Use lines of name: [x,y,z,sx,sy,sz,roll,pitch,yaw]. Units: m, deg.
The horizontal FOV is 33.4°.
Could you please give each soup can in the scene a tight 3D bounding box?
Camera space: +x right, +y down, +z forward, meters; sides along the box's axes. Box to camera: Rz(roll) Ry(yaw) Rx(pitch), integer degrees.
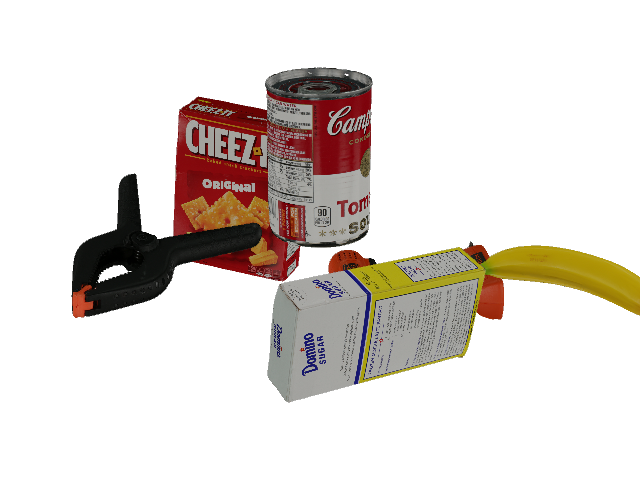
soup can: [-0.001,-0.054,0.691,0.068,0.102,0.068,0,22,0]

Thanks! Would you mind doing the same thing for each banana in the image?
banana: [0.247,0.038,1.051,0.198,0.037,0.069,10,46,27]

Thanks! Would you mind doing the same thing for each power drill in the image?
power drill: [0.105,0.060,1.191,0.187,0.057,0.184,-4,28,-4]

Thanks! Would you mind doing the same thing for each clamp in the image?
clamp: [-0.179,0.005,1.032,0.165,0.036,0.209,26,39,23]

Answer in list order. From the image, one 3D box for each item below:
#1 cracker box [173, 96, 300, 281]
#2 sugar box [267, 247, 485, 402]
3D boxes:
cracker box: [-0.106,-0.065,1.401,0.164,0.214,0.072,13,27,14]
sugar box: [0.045,0.066,0.870,0.176,0.093,0.048,-8,33,-26]
